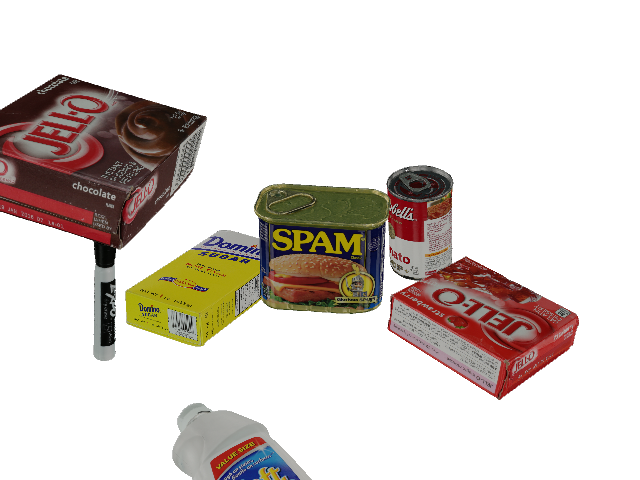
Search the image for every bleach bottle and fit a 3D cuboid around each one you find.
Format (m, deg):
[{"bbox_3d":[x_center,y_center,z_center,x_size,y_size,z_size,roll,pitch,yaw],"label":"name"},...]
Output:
[{"bbox_3d":[-0.052,0.202,0.796,0.102,0.068,0.251,-18,33,-25],"label":"bleach bottle"}]

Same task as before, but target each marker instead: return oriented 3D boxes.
[{"bbox_3d":[-0.184,0.048,0.910,0.020,0.121,0.020,5,28,-3],"label":"marker"}]

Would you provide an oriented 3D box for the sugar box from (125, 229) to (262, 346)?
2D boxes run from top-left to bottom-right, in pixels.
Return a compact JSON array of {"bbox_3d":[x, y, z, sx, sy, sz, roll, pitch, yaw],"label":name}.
[{"bbox_3d":[-0.114,0.045,1.116,0.093,0.048,0.176,15,31,24],"label":"sugar box"}]

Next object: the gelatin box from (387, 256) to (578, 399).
[{"bbox_3d":[0.097,0.049,0.642,0.073,0.030,0.089,-24,41,-39],"label":"gelatin box"}]

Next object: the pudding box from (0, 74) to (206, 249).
[{"bbox_3d":[-0.120,-0.044,0.547,0.090,0.039,0.113,18,25,6],"label":"pudding box"}]

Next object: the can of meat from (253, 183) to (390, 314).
[{"bbox_3d":[0.001,0.008,0.827,0.102,0.084,0.057,4,31,6],"label":"can of meat"}]

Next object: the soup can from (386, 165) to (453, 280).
[{"bbox_3d":[0.104,-0.018,1.114,0.068,0.102,0.068,-3,34,2],"label":"soup can"}]
